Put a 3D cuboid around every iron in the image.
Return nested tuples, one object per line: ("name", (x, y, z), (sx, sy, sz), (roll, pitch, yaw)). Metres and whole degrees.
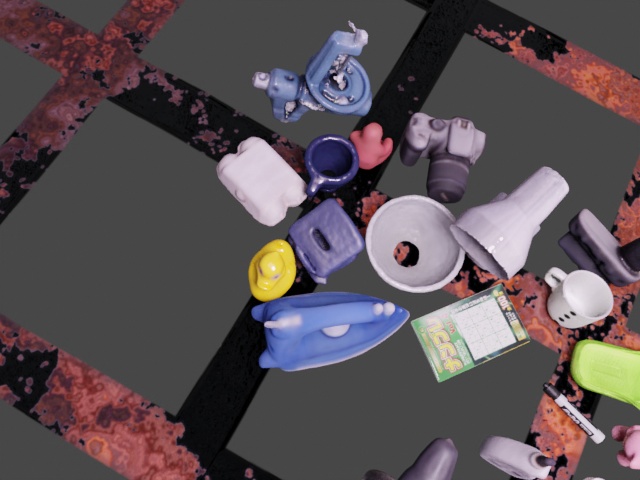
("iron", (0.028, 0.122, 0.875), (0.258, 0.141, 0.118), (-9, 73, -9))

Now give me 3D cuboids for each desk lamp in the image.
("desk lamp", (0.293, -0.023, 0.913), (0.203, 0.213, 0.118), (-42, 81, -16))

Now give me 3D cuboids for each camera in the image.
("camera", (0.214, -0.143, 1.002), (0.143, 0.101, 0.137), (13, 71, -2))

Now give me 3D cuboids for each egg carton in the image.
("egg carton", (-0.099, -0.099, 0.970), (0.107, 0.069, 0.150), (-42, 81, -17))

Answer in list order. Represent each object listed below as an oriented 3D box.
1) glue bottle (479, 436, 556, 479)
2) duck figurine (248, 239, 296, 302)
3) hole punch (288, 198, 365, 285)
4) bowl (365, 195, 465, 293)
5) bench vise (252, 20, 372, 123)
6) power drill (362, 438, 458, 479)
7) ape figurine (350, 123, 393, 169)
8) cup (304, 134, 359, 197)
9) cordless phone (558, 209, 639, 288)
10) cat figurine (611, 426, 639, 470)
("glue bottle", (0.294, 0.317, 0.825), (0.078, 0.173, 0.037), (31, 72, 5))
("duck figurine", (-0.076, 0.043, 0.918), (0.077, 0.086, 0.104), (19, 71, 0))
("hole punch", (0.009, 0.003, 0.937), (0.101, 0.091, 0.108), (-32, 78, -15))
("bowl", (0.152, 0.015, 0.958), (0.167, 0.074, 0.167), (2, 72, -6))
("bench vise", (-0.002, -0.267, 0.955), (0.207, 0.219, 0.121), (-17, 75, -11))
("power drill", (0.095, 0.369, 0.767), (0.075, 0.208, 0.230), (30, 72, 4))
("ape figurine", (0.089, -0.172, 1.002), (0.078, 0.092, 0.076), (30, 72, 4))
("cup", (0.009, -0.109, 0.972), (0.091, 0.095, 0.118), (31, 72, 4))
("cordless phone", (0.497, -0.002, 0.944), (0.094, 0.185, 0.147), (-37, 79, -16))
("cat figurine", (0.514, 0.318, 0.878), (0.128, 0.117, 0.067), (-1, 72, -7))
